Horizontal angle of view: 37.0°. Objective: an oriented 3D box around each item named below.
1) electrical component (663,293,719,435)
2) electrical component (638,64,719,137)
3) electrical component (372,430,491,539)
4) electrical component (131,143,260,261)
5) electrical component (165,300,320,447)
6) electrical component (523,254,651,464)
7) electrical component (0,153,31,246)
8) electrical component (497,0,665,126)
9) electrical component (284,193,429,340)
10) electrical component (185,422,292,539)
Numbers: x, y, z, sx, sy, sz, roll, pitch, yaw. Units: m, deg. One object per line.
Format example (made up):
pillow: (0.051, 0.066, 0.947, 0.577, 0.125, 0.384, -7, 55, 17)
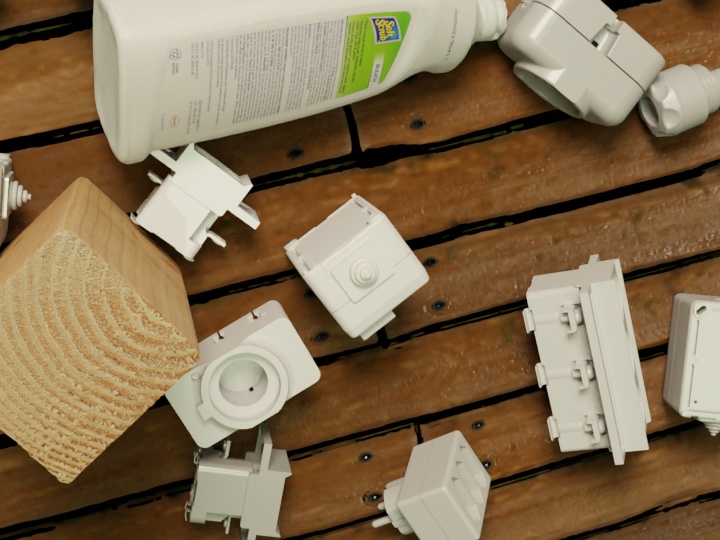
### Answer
electrical component: (0.251, 0.067, 0.757, 0.062, 0.061, 0.096, 5, 95, 1)
electrical component: (0.222, -0.118, 0.722, 0.062, 0.043, 0.043, -23, 106, -8)
electrical component: (0.042, 0.157, 0.737, 0.077, 0.065, 0.047, -25, 108, 25)
electrical component: (-0.105, -0.044, 0.670, 0.081, 0.042, 0.063, 37, 94, -16)
electrical component: (-0.077, 0.067, 0.692, 0.089, 0.055, 0.050, -31, 106, -4)
electrical component: (0.155, 0.061, 0.733, 0.063, 0.078, 0.121, -9, 106, 20)
electrical component: (-0.244, -0.038, 0.631, 0.096, 0.062, 0.061, 5, 101, -13)
electrical component: (0.139, -0.138, 0.695, 0.095, 0.053, 0.059, 36, 93, -17)
electrical component: (0.000, 0.000, 0.673, 0.062, 0.096, 0.061, -38, 107, -2)
electrical component: (-0.082, 0.145, 0.716, 0.064, 0.042, 0.081, 9, 99, -10)
